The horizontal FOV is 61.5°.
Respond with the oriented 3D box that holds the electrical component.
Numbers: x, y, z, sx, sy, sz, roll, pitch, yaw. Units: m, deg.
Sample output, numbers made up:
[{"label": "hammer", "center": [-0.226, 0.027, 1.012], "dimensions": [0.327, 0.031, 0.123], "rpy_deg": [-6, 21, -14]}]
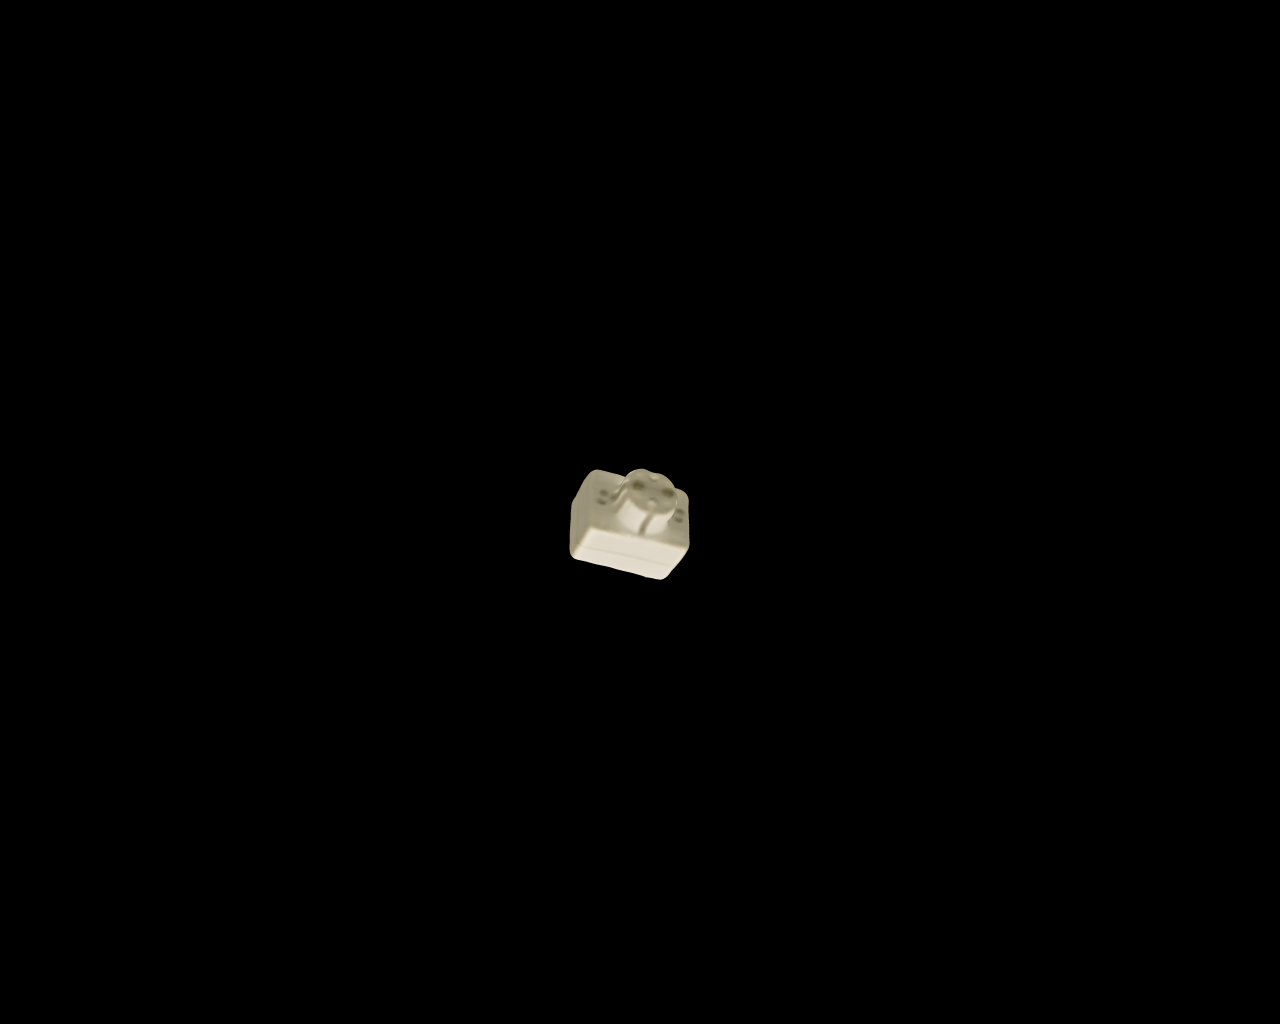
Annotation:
[{"label": "electrical component", "center": [0.001, -0.003, 0.650], "dimensions": [0.066, 0.047, 0.076], "rpy_deg": [14, -40, -17]}]
